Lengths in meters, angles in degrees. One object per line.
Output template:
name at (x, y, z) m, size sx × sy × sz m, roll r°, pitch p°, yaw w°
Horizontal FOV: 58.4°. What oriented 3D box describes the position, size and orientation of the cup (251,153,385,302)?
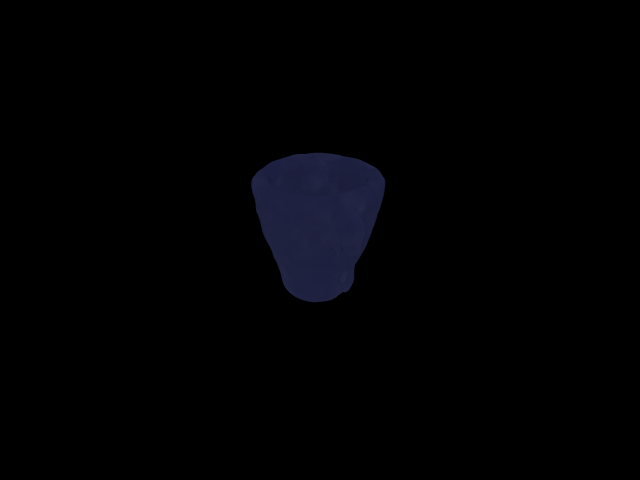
cup at (0.004, 0.001, 0.400) m, size 0.092 × 0.095 × 0.117 m, roll -9°, pitch 30°, yaw -16°
